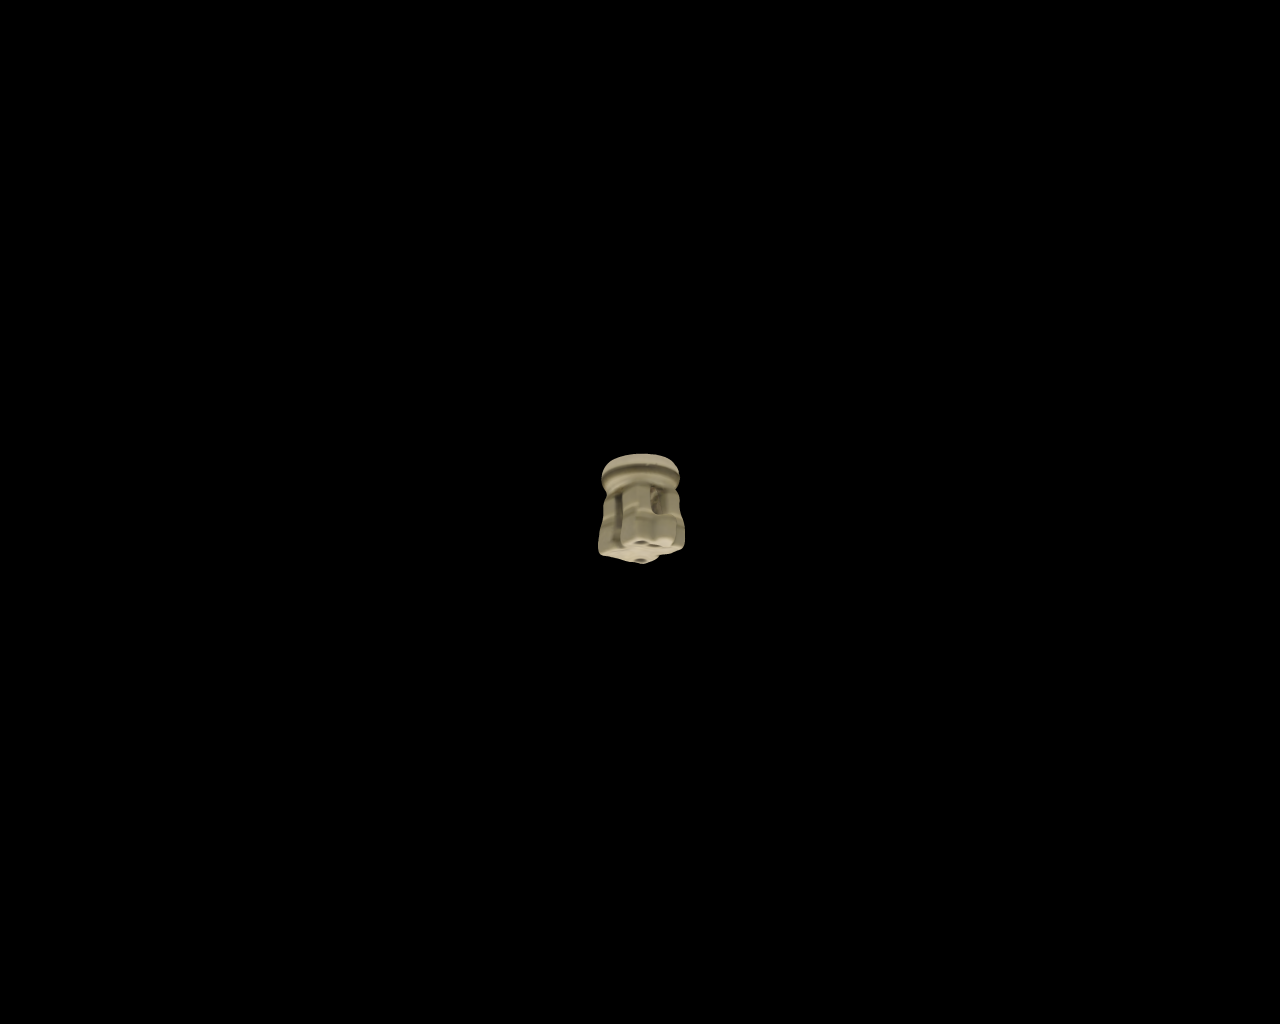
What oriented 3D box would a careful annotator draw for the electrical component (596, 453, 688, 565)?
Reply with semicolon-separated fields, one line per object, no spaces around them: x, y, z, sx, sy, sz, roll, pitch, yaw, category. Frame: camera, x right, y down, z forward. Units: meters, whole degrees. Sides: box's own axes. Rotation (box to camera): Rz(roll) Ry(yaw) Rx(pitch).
0.001;-0.003;0.650;0.048;0.055;0.066;14;-24;-33;electrical component
